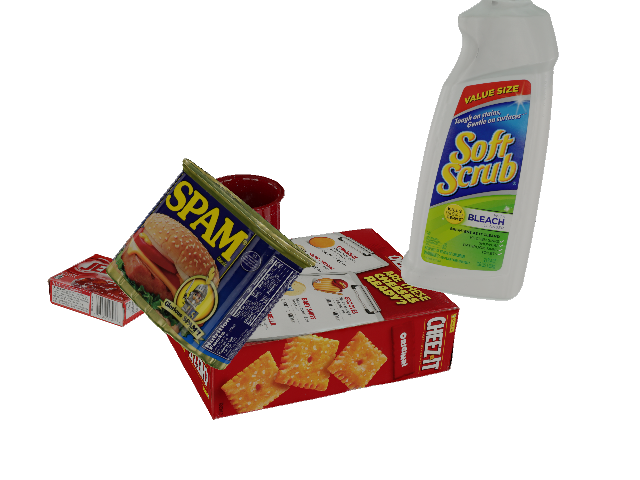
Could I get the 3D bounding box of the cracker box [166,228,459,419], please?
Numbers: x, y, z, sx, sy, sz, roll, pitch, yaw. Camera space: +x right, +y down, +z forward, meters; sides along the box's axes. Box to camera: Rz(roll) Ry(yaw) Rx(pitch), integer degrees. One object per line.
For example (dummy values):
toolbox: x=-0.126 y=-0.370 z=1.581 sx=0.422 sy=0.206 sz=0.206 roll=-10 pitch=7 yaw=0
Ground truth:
cracker box: x=-0.017 y=0.064 z=0.906 sx=0.213 sy=0.072 sz=0.164 roll=-8 pitch=28 yaw=-23

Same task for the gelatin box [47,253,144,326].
gelatin box: x=-0.203 y=0.045 z=1.022 sx=0.089 sy=0.030 sz=0.073 roll=15 pitch=25 yaw=23

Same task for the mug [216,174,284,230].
mug: x=-0.098 y=-0.017 z=1.195 sx=0.117 sy=0.081 sz=0.093 roll=-6 pitch=29 yaw=-14

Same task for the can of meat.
can of meat: x=-0.067 y=0.014 z=0.629 sx=0.102 sy=0.084 sz=0.057 roll=39 pitch=2 yaw=36

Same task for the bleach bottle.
bleach bottle: x=0.123 y=-0.082 z=0.822 sx=0.103 sy=0.251 sz=0.068 roll=10 pitch=23 yaw=15
